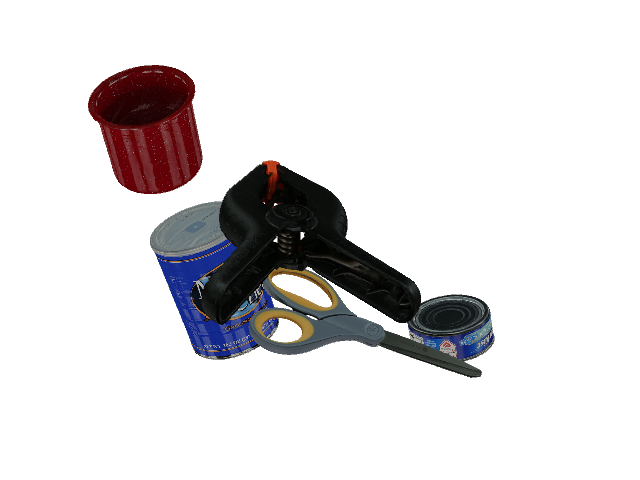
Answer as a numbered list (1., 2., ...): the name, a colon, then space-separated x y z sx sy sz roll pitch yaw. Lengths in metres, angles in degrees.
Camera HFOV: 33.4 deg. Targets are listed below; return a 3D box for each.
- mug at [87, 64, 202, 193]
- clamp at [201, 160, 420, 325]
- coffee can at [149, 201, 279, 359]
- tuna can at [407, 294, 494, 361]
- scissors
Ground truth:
1. mug: -0.153 -0.103 0.952 0.093 0.081 0.117 -15 44 -8
2. clamp: -0.026 0.001 0.630 0.120 0.039 0.172 2 25 -24
3. coffee can: -0.114 0.043 1.160 0.103 0.140 0.103 -14 28 7
4. tuna can: 0.132 0.089 1.084 0.086 0.034 0.086 -9 24 4
5. scissors: 0.026 0.087 0.892 0.202 0.016 0.096 32 54 18
